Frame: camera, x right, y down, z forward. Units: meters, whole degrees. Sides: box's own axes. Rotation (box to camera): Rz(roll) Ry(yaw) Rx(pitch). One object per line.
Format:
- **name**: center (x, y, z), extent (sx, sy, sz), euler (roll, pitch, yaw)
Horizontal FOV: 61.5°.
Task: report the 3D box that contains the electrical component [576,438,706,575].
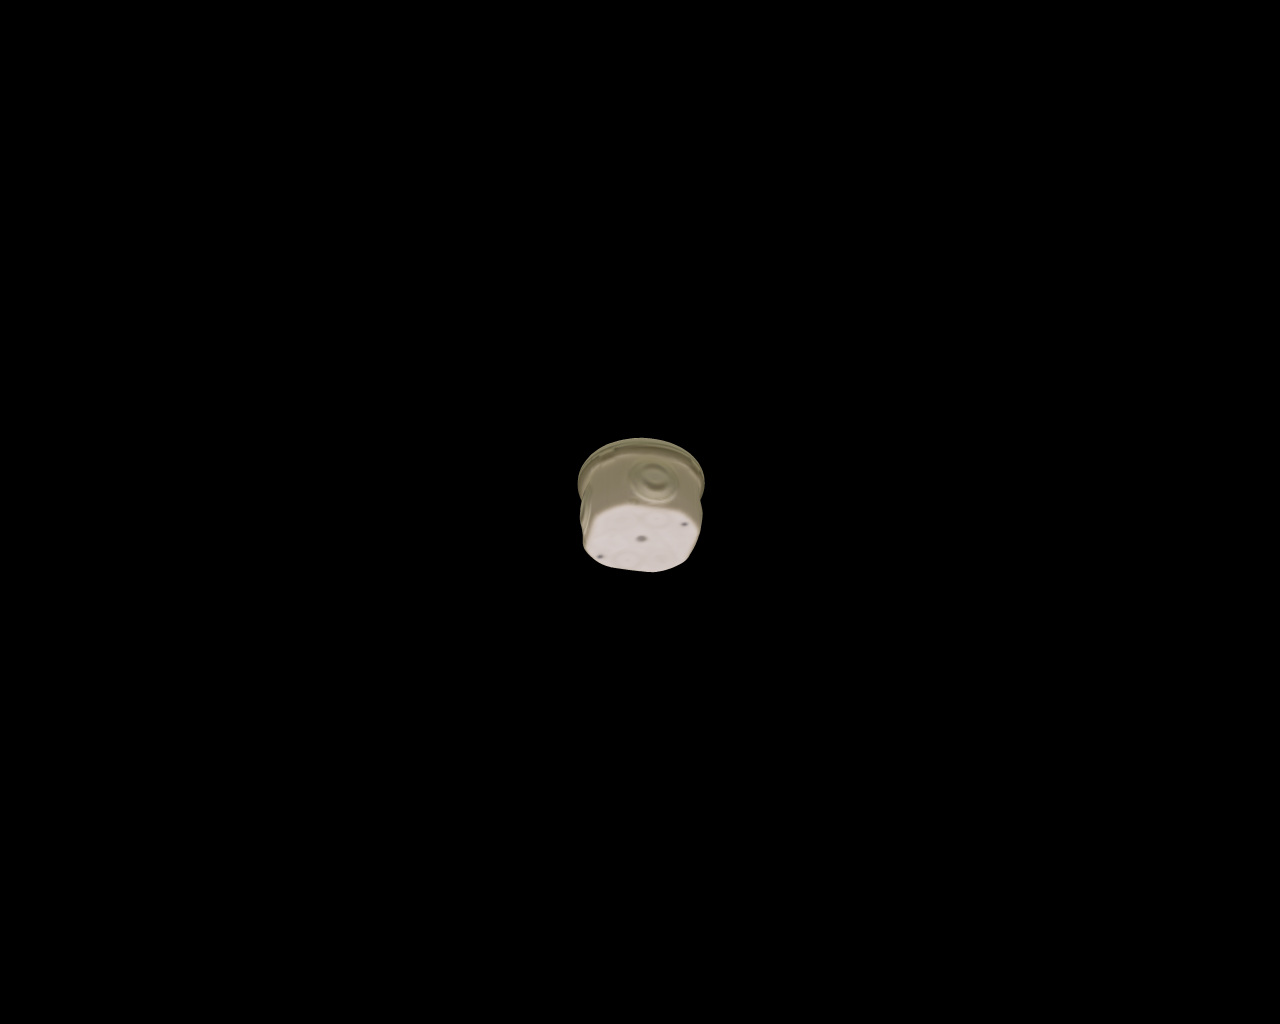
- **electrical component**: center (0.001, -0.003, 0.650), extent (0.080, 0.051, 0.080), euler (0, -39, 0)
